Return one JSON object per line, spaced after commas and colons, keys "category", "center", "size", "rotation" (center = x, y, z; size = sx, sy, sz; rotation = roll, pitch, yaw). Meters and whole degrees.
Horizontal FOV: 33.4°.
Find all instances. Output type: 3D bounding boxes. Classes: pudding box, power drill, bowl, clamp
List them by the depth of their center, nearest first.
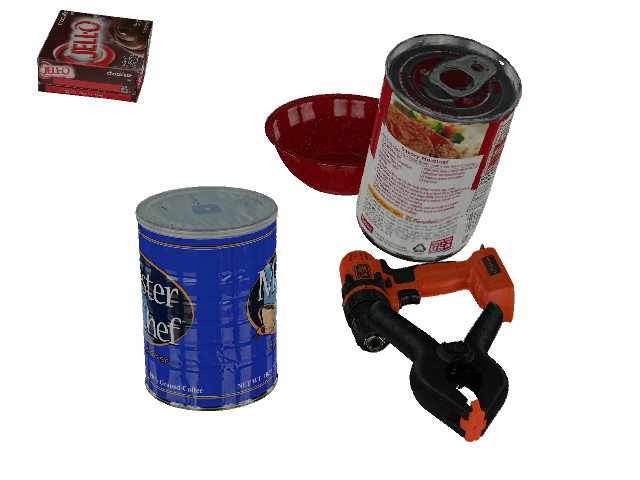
{"category": "clamp", "center": [0.118, 0.099, 0.886], "size": [0.120, 0.039, 0.171], "rotation": [-9, 35, -12]}
{"category": "pudding box", "center": [-0.206, -0.171, 0.983], "size": [0.090, 0.039, 0.113], "rotation": [7, 32, -6]}
{"category": "bowl", "center": [0.023, -0.091, 1.085], "size": [0.162, 0.055, 0.162], "rotation": [2, 32, -1]}
{"category": "power drill", "center": [0.117, 0.062, 1.193], "size": [0.187, 0.057, 0.184], "rotation": [-3, 28, -3]}

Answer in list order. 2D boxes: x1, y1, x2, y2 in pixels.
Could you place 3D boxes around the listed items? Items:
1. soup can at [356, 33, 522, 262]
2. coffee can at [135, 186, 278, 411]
{"category": "soup can", "center": [0.059, -0.046, 0.555], "size": [0.068, 0.068, 0.102], "rotation": [0, -43, -10]}
{"category": "coffee can", "center": [-0.083, 0.041, 0.796], "size": [0.103, 0.140, 0.103], "rotation": [1, 20, 0]}
